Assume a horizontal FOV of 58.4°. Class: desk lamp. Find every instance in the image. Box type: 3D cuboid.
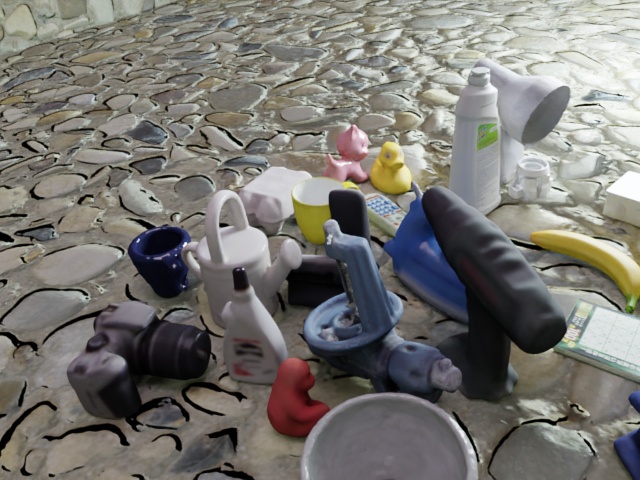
[{"bbox_3d":[0.336,-0.213,1.045,0.118,0.214,0.202,-26,39,-27],"label":"desk lamp"}]

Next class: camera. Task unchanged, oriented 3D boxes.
[{"bbox_3d":[-0.217,0.140,0.715,0.136,0.101,0.143,5,36,15],"label":"camera"}]

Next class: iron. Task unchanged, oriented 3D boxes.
[{"bbox_3d":[0.202,0.021,0.790,0.119,0.142,0.257,-25,39,-25],"label":"iron"}]

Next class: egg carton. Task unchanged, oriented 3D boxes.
[{"bbox_3d":[-0.077,-0.076,1.035,0.107,0.069,0.150,15,40,27],"label":"egg carton"}]

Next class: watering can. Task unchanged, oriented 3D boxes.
[{"bbox_3d":[-0.111,0.021,0.790,0.173,0.194,0.101,-6,34,0],"label":"watering can"}]

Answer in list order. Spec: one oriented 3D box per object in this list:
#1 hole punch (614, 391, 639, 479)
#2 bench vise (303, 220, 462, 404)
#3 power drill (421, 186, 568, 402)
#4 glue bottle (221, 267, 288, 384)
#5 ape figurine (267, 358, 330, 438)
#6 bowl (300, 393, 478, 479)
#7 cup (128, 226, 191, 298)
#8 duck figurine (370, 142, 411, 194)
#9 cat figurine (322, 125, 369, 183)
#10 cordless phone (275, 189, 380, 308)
[{"bbox_3d":[0.356,0.200,0.552,0.101,0.091,0.108,-9,35,-5],"label":"hole punch"},{"bbox_3d":[0.069,0.084,0.647,0.206,0.220,0.122,12,38,24],"label":"bench vise"},{"bbox_3d":[0.181,0.072,0.660,0.076,0.209,0.229,-17,36,-16],"label":"power drill"},{"bbox_3d":[-0.085,0.102,0.686,0.078,0.173,0.037,0,35,8],"label":"glue bottle"},{"bbox_3d":[-0.026,0.172,0.647,0.076,0.092,0.077,-12,35,-8],"label":"ape figurine"},{"bbox_3d":[0.066,0.236,0.557,0.167,0.075,0.167,-4,34,3],"label":"bowl"},{"bbox_3d":[-0.226,0.045,0.859,0.092,0.095,0.117,-24,38,-25],"label":"cup"},{"bbox_3d":[0.134,-0.147,1.092,0.077,0.086,0.104,-14,35,-11],"label":"duck figurine"},{"bbox_3d":[0.050,-0.164,1.102,0.067,0.118,0.128,21,42,33],"label":"cat figurine"},{"bbox_3d":[0.007,0.003,0.806,0.147,0.185,0.094,2,35,11],"label":"cordless phone"}]
